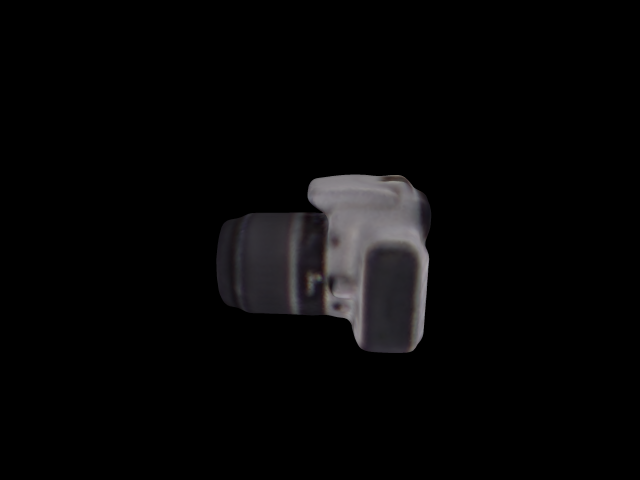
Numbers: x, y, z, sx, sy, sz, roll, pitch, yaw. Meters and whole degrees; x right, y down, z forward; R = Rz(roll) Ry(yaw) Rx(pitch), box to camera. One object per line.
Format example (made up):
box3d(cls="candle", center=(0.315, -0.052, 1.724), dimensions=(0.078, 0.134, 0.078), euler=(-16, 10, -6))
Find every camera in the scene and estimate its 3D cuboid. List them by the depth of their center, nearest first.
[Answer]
box3d(cls="camera", center=(0.004, 0.001, 0.400), dimensions=(0.136, 0.101, 0.143), euler=(1, 19, 3))
